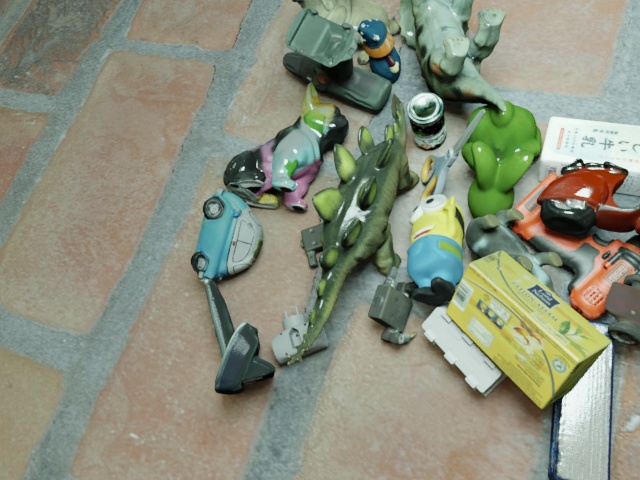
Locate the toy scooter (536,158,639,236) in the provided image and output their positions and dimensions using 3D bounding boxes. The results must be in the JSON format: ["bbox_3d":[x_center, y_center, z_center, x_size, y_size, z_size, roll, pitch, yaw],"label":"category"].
[{"bbox_3d":[0.387,-0.064,0.697,0.184,0.075,0.135,15,75,28],"label":"toy scooter"}]

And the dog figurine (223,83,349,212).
[{"bbox_3d":[-0.054,-0.165,0.940,0.192,0.108,0.219,8,66,24],"label":"dog figurine"}]

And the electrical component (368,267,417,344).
[{"bbox_3d":[0.116,0.101,0.792,0.045,0.078,0.102,4,60,45],"label":"electrical component"}]

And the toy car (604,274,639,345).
[{"bbox_3d":[0.444,0.118,0.660,0.202,0.053,0.089,27,70,7],"label":"toy car"}]

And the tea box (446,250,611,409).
[{"bbox_3d":[0.247,0.105,0.660,0.068,0.098,0.170,-17,50,-31],"label":"tea box"}]

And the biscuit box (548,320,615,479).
[{"bbox_3d":[0.330,0.205,0.679,0.063,0.059,0.202,7,69,19],"label":"biscuit box"}]

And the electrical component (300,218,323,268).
[{"bbox_3d":[-0.002,-0.003,0.897,0.063,0.021,0.094,-18,64,11],"label":"electrical component"}]

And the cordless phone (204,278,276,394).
[{"bbox_3d":[-0.138,0.133,0.804,0.089,0.146,0.184,-19,75,-12],"label":"cordless phone"}]

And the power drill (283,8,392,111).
[{"bbox_3d":[0.007,-0.304,0.921,0.232,0.207,0.086,29,85,15],"label":"power drill"}]

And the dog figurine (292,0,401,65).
[{"bbox_3d":[0.047,-0.419,0.965,0.172,0.190,0.121,-20,63,7],"label":"dog figurine"}]

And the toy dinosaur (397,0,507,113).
[{"bbox_3d":[0.208,-0.307,0.864,0.131,0.192,0.405,-4,63,3],"label":"toy dinosaur"}]

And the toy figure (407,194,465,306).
[{"bbox_3d":[0.169,0.014,0.778,0.082,0.089,0.180,-11,46,22],"label":"toy figure"}]

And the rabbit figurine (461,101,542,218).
[{"bbox_3d":[0.270,-0.107,0.796,0.121,0.159,0.170,9,86,11],"label":"rabbit figurine"}]

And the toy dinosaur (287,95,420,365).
[{"bbox_3d":[0.055,-0.031,0.792,0.105,0.198,0.471,8,69,24],"label":"toy dinosaur"}]

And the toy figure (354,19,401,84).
[{"bbox_3d":[0.102,-0.329,0.928,0.064,0.154,0.058,11,74,22],"label":"toy figure"}]

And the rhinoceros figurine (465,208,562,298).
[{"bbox_3d":[0.264,0.047,0.738,0.073,0.112,0.190,-13,66,-34],"label":"rhinoceros figurine"}]

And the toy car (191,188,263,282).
[{"bbox_3d":[-0.148,-0.002,0.902,0.103,0.109,0.161,11,80,4],"label":"toy car"}]
